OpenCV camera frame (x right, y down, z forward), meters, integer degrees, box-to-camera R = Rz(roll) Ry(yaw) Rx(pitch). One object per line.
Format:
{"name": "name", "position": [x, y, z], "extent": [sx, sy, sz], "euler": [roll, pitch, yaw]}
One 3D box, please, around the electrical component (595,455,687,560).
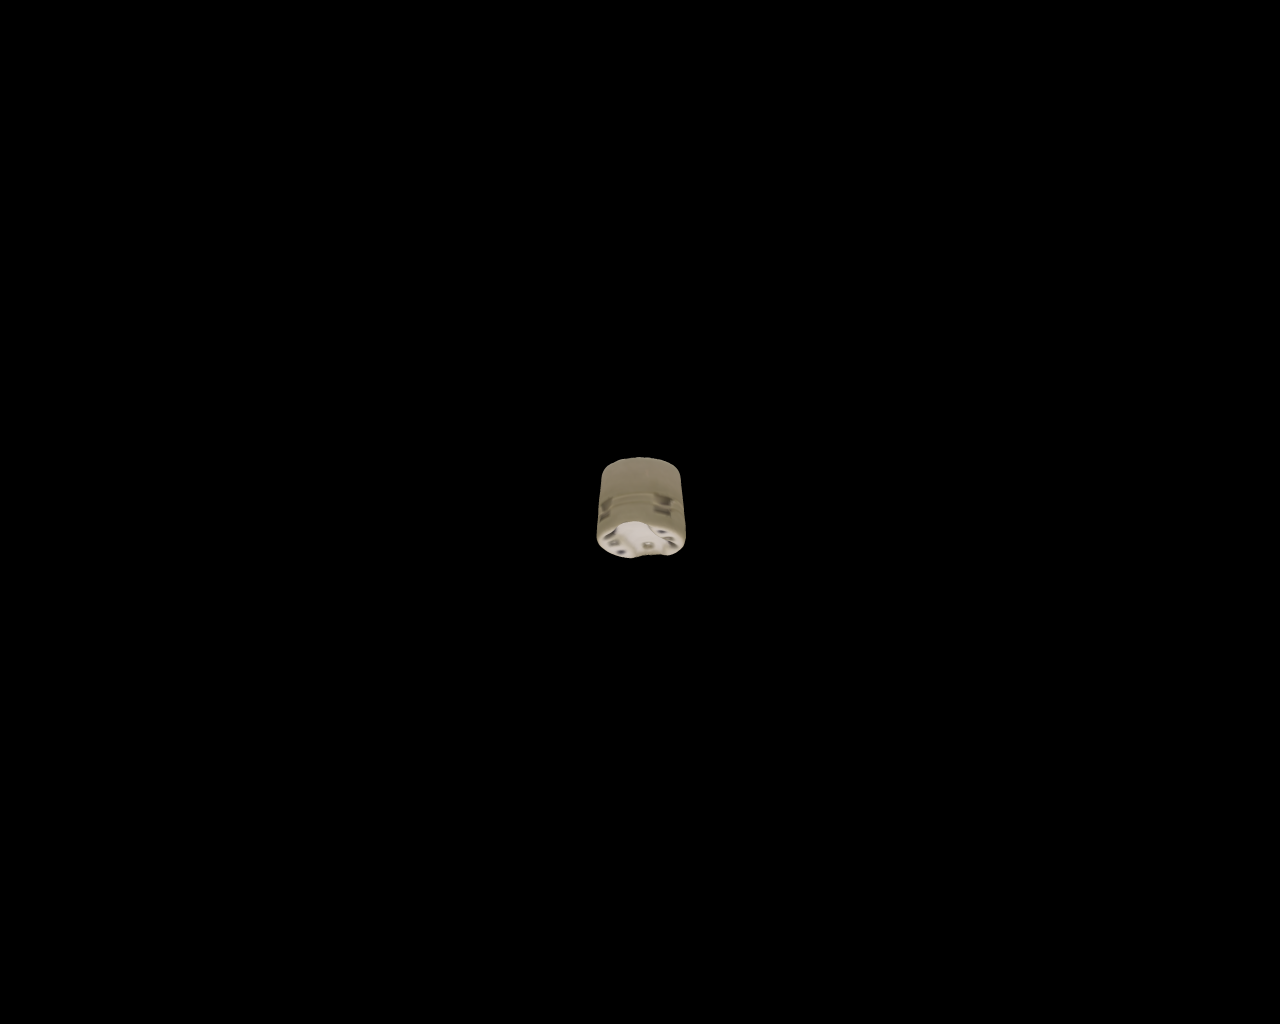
{"name": "electrical component", "position": [0.001, -0.003, 0.650], "extent": [0.055, 0.047, 0.055], "euler": [0, -24, 0]}
